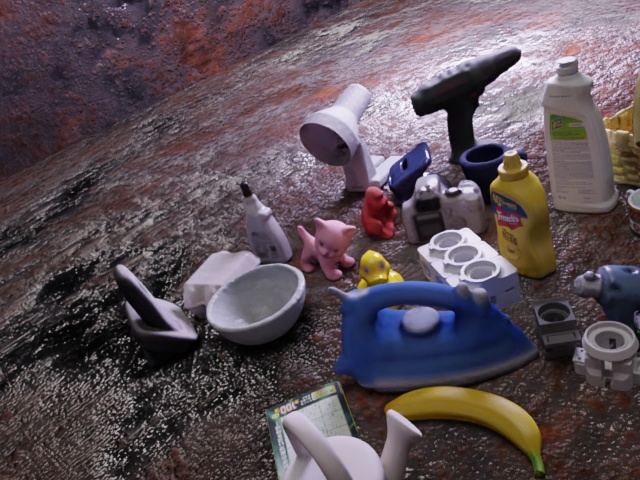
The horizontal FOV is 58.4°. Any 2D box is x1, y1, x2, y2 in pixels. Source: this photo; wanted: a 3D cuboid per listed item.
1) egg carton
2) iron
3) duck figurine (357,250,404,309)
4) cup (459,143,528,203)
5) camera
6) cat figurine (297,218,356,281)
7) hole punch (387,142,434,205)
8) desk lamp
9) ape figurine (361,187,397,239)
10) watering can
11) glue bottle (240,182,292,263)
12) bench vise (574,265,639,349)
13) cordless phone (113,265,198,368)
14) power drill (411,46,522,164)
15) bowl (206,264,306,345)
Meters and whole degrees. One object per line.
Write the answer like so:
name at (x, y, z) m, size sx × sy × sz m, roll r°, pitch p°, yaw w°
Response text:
egg carton at (-0.176, 0.078, 1.040) m, size 0.107 × 0.069 × 0.150 m, roll -2°, pitch 34°, yaw 29°
iron at (0.137, 0.104, 0.733) m, size 0.257 × 0.142 × 0.119 m, roll -8°, pitch 31°, yaw 19°
duck figurine at (0.089, 0.055, 0.902) m, size 0.077 × 0.086 × 0.104 m, roll -17°, pitch 30°, yaw 5°
cup at (0.320, -0.118, 1.043) m, size 0.117 × 0.095 × 0.092 m, roll -4°, pitch 33°, yaw 26°
camera at (0.218, -0.075, 1.026) m, size 0.143 × 0.101 × 0.137 m, roll -9°, pitch 31°, yaw 18°
cat figurine at (0.009, 0.004, 1.003) m, size 0.127 × 0.118 × 0.067 m, roll 12°, pitch 43°, yaw 44°
hole punch at (0.184, -0.136, 1.159) m, size 0.101 × 0.091 × 0.108 m, roll -14°, pitch 30°, yaw 10°
desk lamp at (0.068, -0.209, 1.226) m, size 0.117 × 0.214 × 0.204 m, roll 8°, pitch 39°, yaw 39°
ape figurine at (0.107, -0.056, 1.071) m, size 0.078 × 0.092 × 0.075 m, roll -35°, pitch 33°, yaw -24°
watering can at (0.020, 0.230, 0.539) m, size 0.100 × 0.194 × 0.173 m, roll 8°, pitch 40°, yaw 40°
glue bottle at (-0.112, -0.033, 1.082) m, size 0.077 × 0.173 × 0.037 m, roll 1°, pitch 36°, yaw 33°
bench vise at (0.400, 0.020, 0.635) m, size 0.207 × 0.220 × 0.121 m, roll -21°, pitch 29°, yaw -3°
cordless phone at (-0.287, 0.102, 0.948) m, size 0.094 × 0.185 × 0.147 m, roll -31°, pitch 31°, yaw -19°
power drill at (0.313, -0.273, 1.190) m, size 0.229 × 0.209 × 0.075 m, roll -14°, pitch 30°, yaw 10°
bowl at (-0.093, 0.115, 0.922) m, size 0.167 × 0.075 × 0.167 m, roll -15°, pitch 30°, yaw 9°
